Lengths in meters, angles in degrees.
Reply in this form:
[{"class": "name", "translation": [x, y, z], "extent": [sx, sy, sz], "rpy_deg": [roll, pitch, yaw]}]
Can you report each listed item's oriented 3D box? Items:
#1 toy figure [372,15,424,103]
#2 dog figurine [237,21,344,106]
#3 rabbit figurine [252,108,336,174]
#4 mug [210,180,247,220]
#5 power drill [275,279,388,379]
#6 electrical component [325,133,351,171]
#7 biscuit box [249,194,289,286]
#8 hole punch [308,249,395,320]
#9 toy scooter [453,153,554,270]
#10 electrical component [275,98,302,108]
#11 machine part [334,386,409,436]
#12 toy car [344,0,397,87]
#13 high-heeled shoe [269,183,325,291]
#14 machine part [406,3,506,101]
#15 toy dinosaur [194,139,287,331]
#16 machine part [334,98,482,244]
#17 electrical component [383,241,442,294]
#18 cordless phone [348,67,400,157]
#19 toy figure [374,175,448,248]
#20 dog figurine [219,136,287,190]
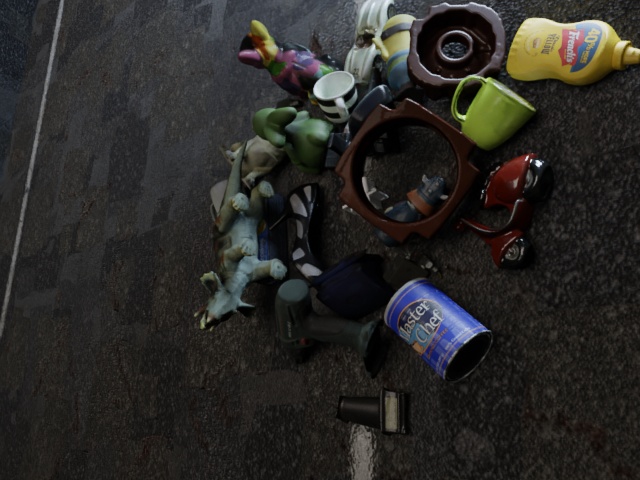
[{"class": "toy figure", "translation": [0.166, -0.348, 1.033], "extent": [0.089, 0.082, 0.180], "rpy_deg": [-26, 58, 31]}, {"class": "dog figurine", "translation": [-0.067, -0.377, 1.150], "extent": [0.192, 0.219, 0.108], "rpy_deg": [32, 102, 42]}, {"class": "rabbit figurine", "translation": [-0.066, -0.214, 1.105], "extent": [0.170, 0.159, 0.121], "rpy_deg": [20, 98, 5]}, {"class": "mug", "translation": [-0.217, -0.074, 1.277], "extent": [0.109, 0.080, 0.107], "rpy_deg": [-32, 67, 24]}, {"class": "power drill", "translation": [0.015, 0.174, 0.965], "extent": [0.208, 0.231, 0.086], "rpy_deg": [18, 49, 30]}, {"class": "electrical component", "translation": [0.042, -0.171, 1.059], "extent": [0.048, 0.119, 0.074], "rpy_deg": [3, 81, 41]}, {"class": "biscuit box", "translation": [-0.114, -0.004, 1.177], "extent": [0.059, 0.062, 0.202], "rpy_deg": [-21, 64, 36]}, {"class": "hole punch", "translation": [0.062, 0.085, 0.971], "extent": [0.142, 0.115, 0.092], "rpy_deg": [-32, 66, 30]}, {"class": "toy scooter", "translation": [0.281, -0.050, 0.848], "extent": [0.135, 0.075, 0.183], "rpy_deg": [15, 91, 43]}, {"class": "electrical component", "translation": [-0.082, -0.299, 1.269], "extent": [0.094, 0.021, 0.063], "rpy_deg": [-4, 75, 40]}, {"class": "machine part", "translation": [0.089, 0.295, 0.930], "extent": [0.139, 0.039, 0.084], "rpy_deg": [-12, 78, 36]}, {"class": "toy car", "translation": [0.104, -0.418, 1.123], "extent": [0.074, 0.056, 0.201], "rpy_deg": [11, 85, 42]}, {"class": "high-heeled shoe", "translation": [-0.002, -0.003, 1.091], "extent": [0.145, 0.086, 0.249], "rpy_deg": [-39, 65, -1]}, {"class": "machine part", "translation": [0.236, -0.328, 0.940], "extent": [0.179, 0.056, 0.179], "rpy_deg": [-2, 77, 11]}, {"class": "toy dinosaur", "translation": [-0.176, 0.003, 1.115], "extent": [0.192, 0.131, 0.405], "rpy_deg": [-32, 50, 39]}, {"class": "machine part", "translation": [0.144, -0.111, 0.889], "extent": [0.201, 0.087, 0.201], "rpy_deg": [37, 103, 11]}, {"class": "electrical component", "translation": [0.158, 0.063, 0.925], "extent": [0.102, 0.078, 0.045], "rpy_deg": [-52, 27, 9]}, {"class": "cordless phone", "translation": [0.106, -0.265, 1.018], "extent": [0.089, 0.146, 0.184], "rpy_deg": [-1, 71, 12]}, {"class": "toy figure", "translation": [0.164, -0.053, 0.959], "extent": [0.154, 0.064, 0.058], "rpy_deg": [-44, 15, 15]}, {"class": "dog figurine", "translation": [-0.120, -0.218, 1.247], "extent": [0.190, 0.121, 0.172], "rpy_deg": [-38, 27, -7]}]
